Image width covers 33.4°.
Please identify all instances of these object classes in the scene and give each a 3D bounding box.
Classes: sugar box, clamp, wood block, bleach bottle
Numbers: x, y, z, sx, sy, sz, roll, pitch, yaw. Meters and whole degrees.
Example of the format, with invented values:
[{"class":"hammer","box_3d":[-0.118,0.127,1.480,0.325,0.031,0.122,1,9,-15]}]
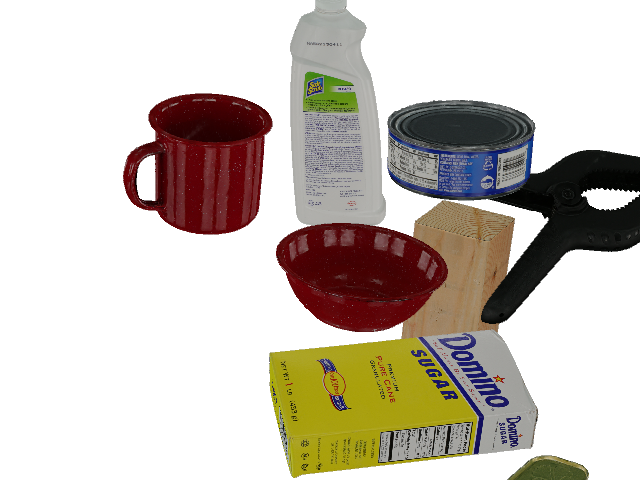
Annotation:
[{"class":"sugar box","box_3d":[0.056,0.114,0.765,0.176,0.048,0.093,-8,36,-8]},{"class":"clamp","box_3d":[0.189,-0.016,0.834,0.210,0.164,0.036,-8,-36,-6]},{"class":"wood block","box_3d":[0.153,0.072,1.218,0.090,0.206,0.090,16,25,25]},{"class":"bleach bottle","box_3d":[0.020,-0.137,1.107,0.102,0.251,0.068,0,31,0]}]

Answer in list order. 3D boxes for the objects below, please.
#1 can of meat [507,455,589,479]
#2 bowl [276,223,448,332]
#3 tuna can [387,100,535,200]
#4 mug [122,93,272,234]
[{"class":"can of meat","box_3d":[0.189,0.249,0.920,0.058,0.084,0.101,11,26,41]},{"class":"bowl","box_3d":[0.036,0.041,1.005,0.162,0.055,0.162,5,24,-2]},{"class":"tuna can","box_3d":[0.082,-0.054,0.629,0.086,0.034,0.086,0,25,0]},{"class":"mug","box_3d":[-0.095,-0.054,0.813,0.117,0.081,0.093,-17,38,-34]}]
